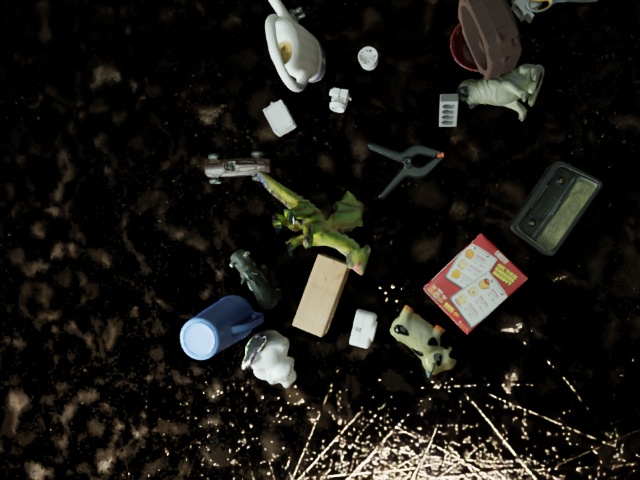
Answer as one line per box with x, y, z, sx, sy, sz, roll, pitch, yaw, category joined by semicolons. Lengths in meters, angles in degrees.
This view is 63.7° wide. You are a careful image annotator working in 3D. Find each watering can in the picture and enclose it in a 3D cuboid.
-0.083;-0.572;1.436;0.103;0.350;0.225;-16;-7;28;watering can

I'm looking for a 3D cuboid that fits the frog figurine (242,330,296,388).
-0.128;0.334;1.452;0.158;0.138;0.123;35;-5;-25;frog figurine

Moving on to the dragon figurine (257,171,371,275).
0.004;-0.072;1.426;0.244;0.418;0.119;-14;-32;-24;dragon figurine
